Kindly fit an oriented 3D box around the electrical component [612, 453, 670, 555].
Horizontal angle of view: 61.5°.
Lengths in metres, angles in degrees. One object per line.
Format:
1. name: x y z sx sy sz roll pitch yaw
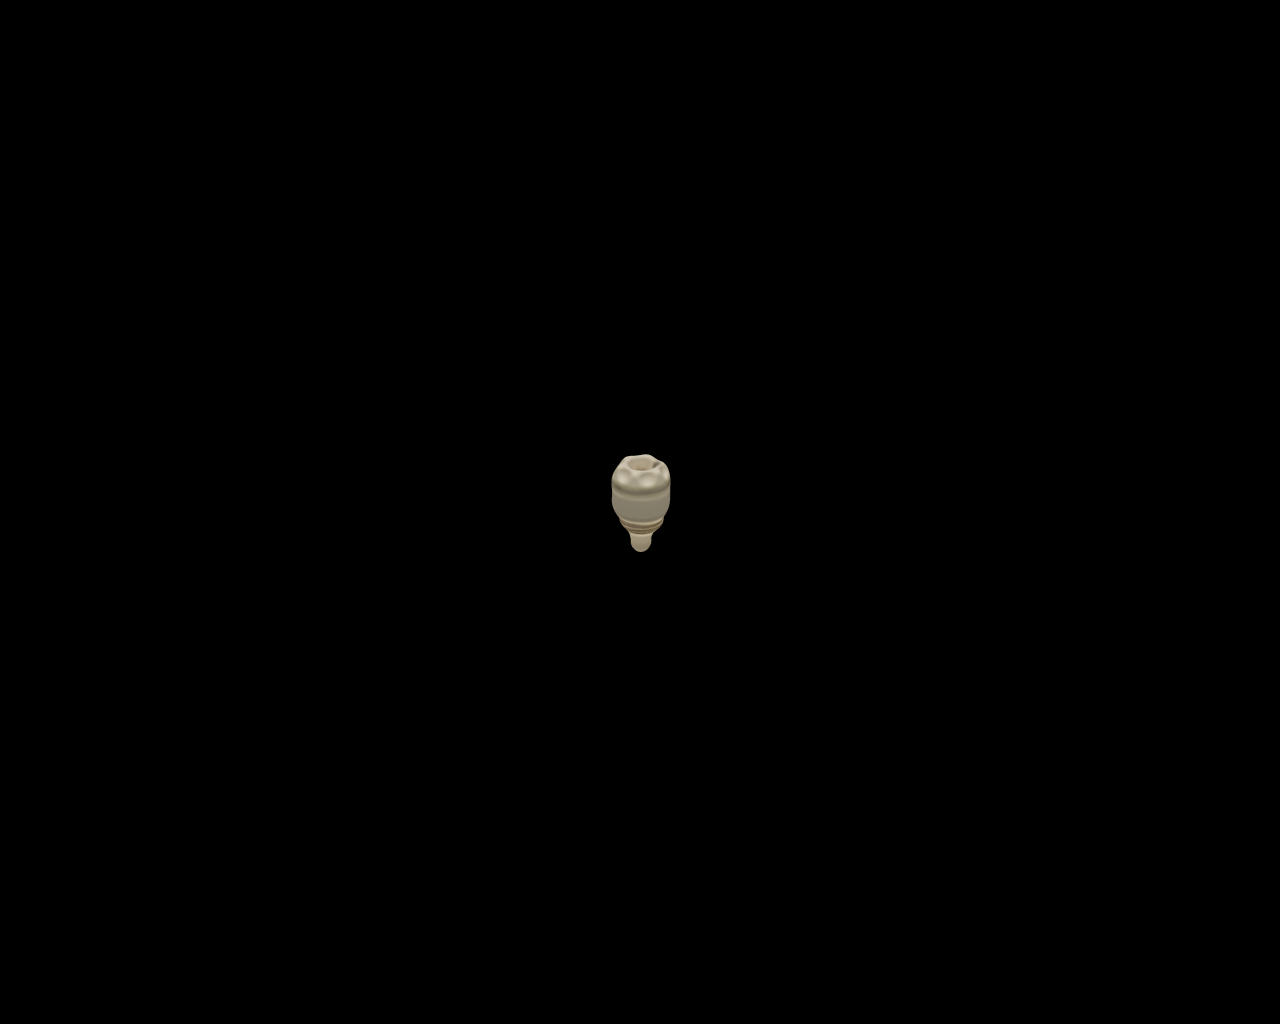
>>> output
1. electrical component: 0.001 -0.003 0.650 0.035 0.061 0.035 0 29 0
